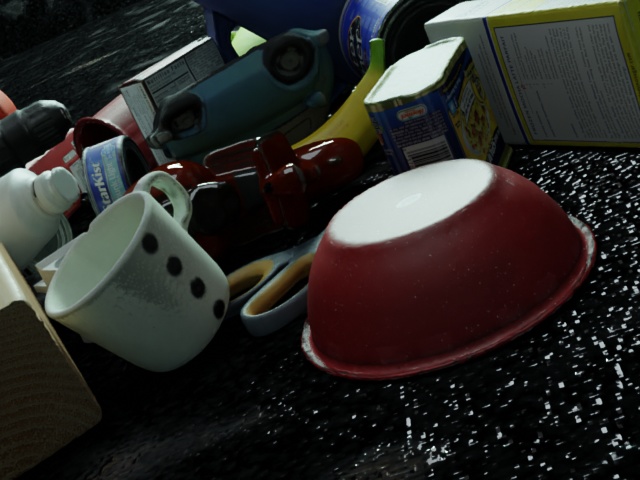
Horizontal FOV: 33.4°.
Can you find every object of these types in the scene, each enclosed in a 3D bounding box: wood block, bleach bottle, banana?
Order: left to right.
[{"bbox_3d":[-0.278,0.009,0.800,0.251,0.068,0.102,-28,43,24],"label":"bleach bottle"},{"bbox_3d":[-0.211,0.050,0.625,0.090,0.091,0.206,-33,31,-13],"label":"wood block"},{"bbox_3d":[-0.020,-0.066,0.784,0.198,0.069,0.037,-34,1,1],"label":"banana"}]

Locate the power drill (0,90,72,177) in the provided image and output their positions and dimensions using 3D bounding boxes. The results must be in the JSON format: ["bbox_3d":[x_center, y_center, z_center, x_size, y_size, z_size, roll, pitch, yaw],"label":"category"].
[{"bbox_3d":[-0.308,-0.085,0.956,0.184,0.057,0.188,-29,22,-4],"label":"power drill"}]

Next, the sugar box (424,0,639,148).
[{"bbox_3d":[0.145,-0.106,0.660,0.048,0.093,0.176,-32,22,-22],"label":"sugar box"}]

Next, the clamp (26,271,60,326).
[{"bbox_3d":[-0.202,0.043,0.762,0.171,0.039,0.120,-37,28,-24],"label":"clamp"}]

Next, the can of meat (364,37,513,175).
[{"bbox_3d":[0.074,-0.069,0.660,0.058,0.084,0.102,-15,22,26],"label":"can of meat"}]

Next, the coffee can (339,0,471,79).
[{"bbox_3d":[0.078,-0.160,0.856,0.103,0.103,0.140,-25,20,-2],"label":"coffee can"}]

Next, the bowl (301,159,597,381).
[{"bbox_3d":[0.055,0.003,0.546,0.162,0.055,0.162,-21,20,8],"label":"bowl"}]

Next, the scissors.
[{"bbox_3d":[-0.004,0.001,0.675,0.096,0.016,0.201,-10,24,34],"label":"scissors"}]

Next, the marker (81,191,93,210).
[{"bbox_3d":[-0.191,-0.064,1.040,0.020,0.020,0.121,-8,26,38],"label":"marker"}]

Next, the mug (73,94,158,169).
[{"bbox_3d":[-0.149,-0.086,0.950,0.117,0.093,0.081,30,54,17],"label":"mug"}]

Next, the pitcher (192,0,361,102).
[{"bbox_3d":[-0.042,-0.228,0.936,0.145,0.242,0.149,-32,51,42],"label":"pitcher"}]

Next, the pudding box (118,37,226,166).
[{"bbox_3d":[-0.106,-0.102,0.902,0.039,0.113,0.089,-7,25,47],"label":"pudding box"}]

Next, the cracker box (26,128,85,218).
[{"bbox_3d":[-0.335,-0.025,1.028,0.214,0.072,0.164,-14,23,26],"label":"cracker box"}]

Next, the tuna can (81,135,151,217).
[{"bbox_3d":[-0.153,-0.038,0.837,0.034,0.086,0.086,-20,21,6],"label":"tuna can"}]

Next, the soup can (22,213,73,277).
[{"bbox_3d":[-0.261,0.007,0.873,0.102,0.068,0.068,-10,24,31],"label":"soup can"}]
